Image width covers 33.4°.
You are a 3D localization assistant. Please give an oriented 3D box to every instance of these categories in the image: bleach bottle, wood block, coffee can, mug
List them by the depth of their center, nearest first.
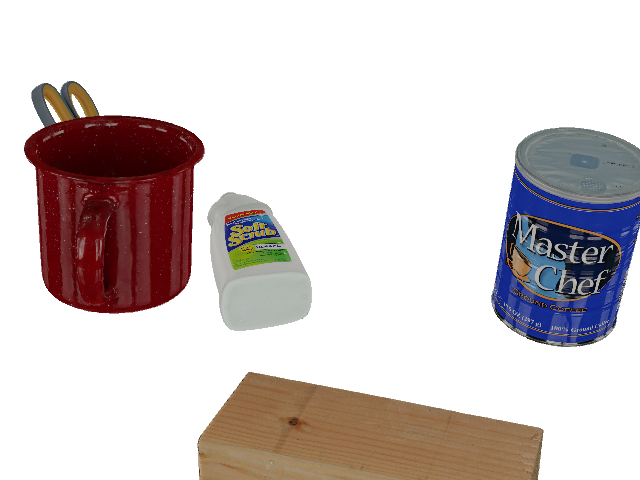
[{"bbox_3d":[-0.110,-0.008,0.565,0.093,0.081,0.117,3,26,-3],"label":"mug"},{"bbox_3d":[0.033,0.162,0.700,0.206,0.090,0.090,9,27,17],"label":"wood block"},{"bbox_3d":[0.194,-0.003,0.835,0.103,0.140,0.103,2,34,-2],"label":"coffee can"},{"bbox_3d":[-0.087,0.009,1.220,0.102,0.068,0.251,-7,28,-14],"label":"bleach bottle"}]

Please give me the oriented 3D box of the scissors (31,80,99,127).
[{"bbox_3d":[-0.198,-0.066,0.989,0.016,0.201,0.096,-23,27,19],"label":"scissors"}]
